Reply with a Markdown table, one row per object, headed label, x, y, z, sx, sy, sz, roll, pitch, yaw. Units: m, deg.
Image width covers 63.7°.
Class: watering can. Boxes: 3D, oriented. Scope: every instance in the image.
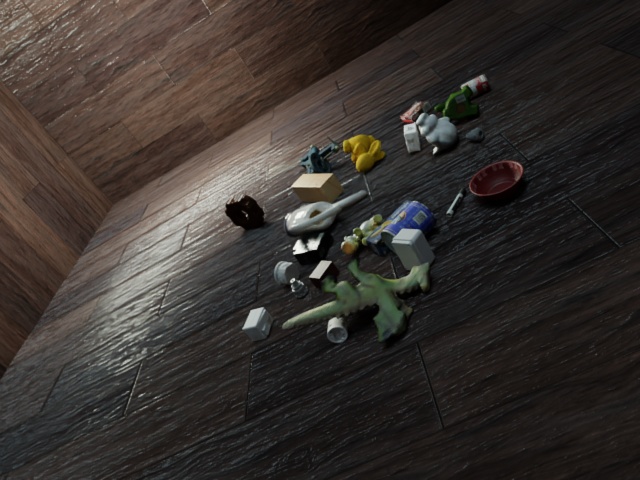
| label | x | y | z | sx | sy | sz | roll | pitch | yaw |
| --- | --- | --- | --- | --- | --- | --- | --- | --- | --- |
| watering can | 0.006 | -0.097 | 1.922 | 0.352 | 0.103 | 0.223 | -29 | 10 | -37 |

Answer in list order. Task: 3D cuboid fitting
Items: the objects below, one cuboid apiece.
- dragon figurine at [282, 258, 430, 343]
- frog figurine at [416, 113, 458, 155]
| label | x | y | z | sx | sy | sz | roll | pitch | yaw |
| --- | --- | --- | --- | --- | --- | --- | --- | --- | --- |
| dragon figurine | 0.122 | 0.176 | 1.352 | 0.414 | 0.119 | 0.246 | -35 | 38 | -16 |
| frog figurine | 0.433 | -0.409 | 1.894 | 0.139 | 0.157 | 0.123 | -48 | 31 | -23 |
